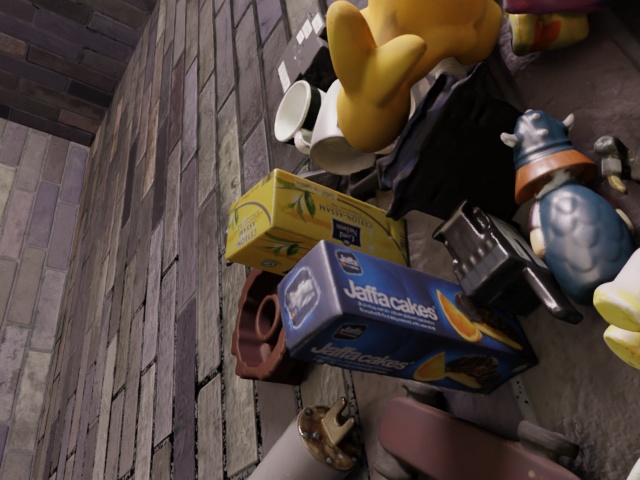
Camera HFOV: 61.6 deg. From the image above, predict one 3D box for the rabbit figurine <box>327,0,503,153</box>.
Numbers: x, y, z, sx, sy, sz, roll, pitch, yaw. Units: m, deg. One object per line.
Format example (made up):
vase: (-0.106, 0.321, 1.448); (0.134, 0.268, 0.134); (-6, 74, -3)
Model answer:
rabbit figurine: (0.070, -0.156, 0.470); (0.173, 0.122, 0.162); (-63, -12, 15)

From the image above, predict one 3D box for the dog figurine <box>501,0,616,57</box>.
dog figurine: (0.233, -0.221, 0.375); (0.219, 0.191, 0.108); (-9, 84, 24)

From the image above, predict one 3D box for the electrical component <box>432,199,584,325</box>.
electrical component: (0.146, 0.027, 0.413); (0.047, 0.075, 0.119); (-52, 39, 28)

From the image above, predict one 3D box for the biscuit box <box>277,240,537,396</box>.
biscuit box: (0.068, 0.063, 0.391); (0.059, 0.202, 0.063); (-46, 41, 34)

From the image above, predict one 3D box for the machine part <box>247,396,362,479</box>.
machine part: (-0.031, 0.257, 0.571); (0.243, 0.079, 0.079); (-56, 35, 24)

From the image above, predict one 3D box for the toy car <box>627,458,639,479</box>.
toy car: (0.183, 0.187, 0.290); (0.201, 0.056, 0.074); (-65, 32, 12)

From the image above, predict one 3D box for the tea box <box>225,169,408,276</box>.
tea box: (-0.001, -0.002, 0.562); (0.098, 0.169, 0.068); (-33, 49, 49)

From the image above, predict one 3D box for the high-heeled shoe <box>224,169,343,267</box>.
high-heeled shoe: (-0.053, -0.042, 0.789); (0.249, 0.086, 0.145); (-34, 15, 23)

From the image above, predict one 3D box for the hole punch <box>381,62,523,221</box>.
hole punch: (0.118, -0.079, 0.474); (0.142, 0.115, 0.092); (-59, 26, 19)

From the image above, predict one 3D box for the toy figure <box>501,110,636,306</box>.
toy figure: (0.177, -0.029, 0.395); (0.057, 0.064, 0.154); (118, 148, -52)

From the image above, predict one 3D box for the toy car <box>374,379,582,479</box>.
toy car: (0.113, 0.168, 0.412); (0.202, 0.053, 0.089); (-2, 63, 61)

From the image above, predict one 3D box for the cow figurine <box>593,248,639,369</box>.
cow figurine: (0.236, 0.042, 0.266); (0.098, 0.068, 0.168); (-44, 31, -12)

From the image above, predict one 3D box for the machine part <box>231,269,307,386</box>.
machine part: (-0.056, 0.104, 0.706); (0.179, 0.056, 0.179); (-34, 47, 47)

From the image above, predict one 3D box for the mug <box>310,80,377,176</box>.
mug: (0.031, -0.151, 0.655); (0.109, 0.081, 0.107); (73, -159, -60)

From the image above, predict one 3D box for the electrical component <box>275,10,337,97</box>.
electrical component: (-0.007, -0.277, 0.816); (0.134, 0.058, 0.115); (-48, 41, 34)

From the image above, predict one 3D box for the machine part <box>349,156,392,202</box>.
machine part: (0.076, -0.072, 0.579); (0.039, 0.084, 0.139); (62, 155, -5)

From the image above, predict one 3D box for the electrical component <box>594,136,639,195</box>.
electrical component: (0.234, -0.059, 0.342); (0.102, 0.045, 0.078); (25, 98, 58)
